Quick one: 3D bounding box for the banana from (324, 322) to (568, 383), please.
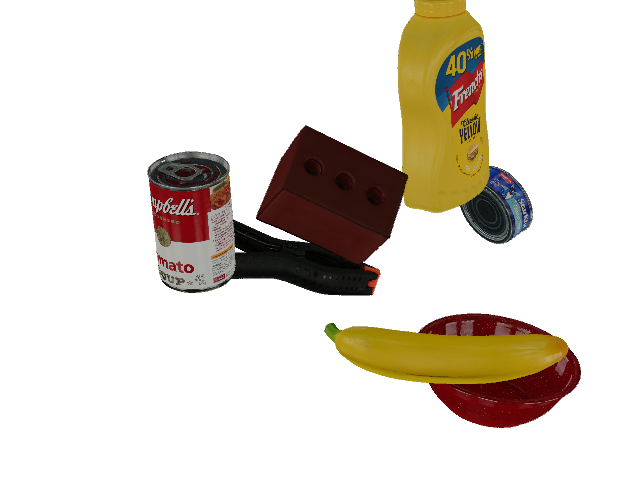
[{"bbox_3d":[0.096,0.086,0.843,0.198,0.037,0.069,5,28,8],"label":"banana"}]

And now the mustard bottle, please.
[{"bbox_3d":[0.101,-0.126,0.875,0.058,0.191,0.096,15,32,37],"label":"mustard bottle"}]

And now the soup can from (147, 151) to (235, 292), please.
[{"bbox_3d":[-0.108,-0.016,0.905,0.068,0.102,0.068,-1,30,0],"label":"soup can"}]

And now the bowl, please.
[{"bbox_3d":[0.168,0.134,1.040,0.162,0.055,0.162,4,26,-2],"label":"bowl"}]

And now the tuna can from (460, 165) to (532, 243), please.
[{"bbox_3d":[0.198,-0.040,1.216,0.033,0.086,0.086,-33,16,-25],"label":"tuna can"}]

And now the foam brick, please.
[{"bbox_3d":[0.007,-0.028,0.695,0.078,0.053,0.051,24,-28,-10],"label":"foam brick"}]

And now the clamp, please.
[{"bbox_3d":[-0.038,0.024,1.125,0.210,0.036,0.164,16,18,-6],"label":"clamp"}]
